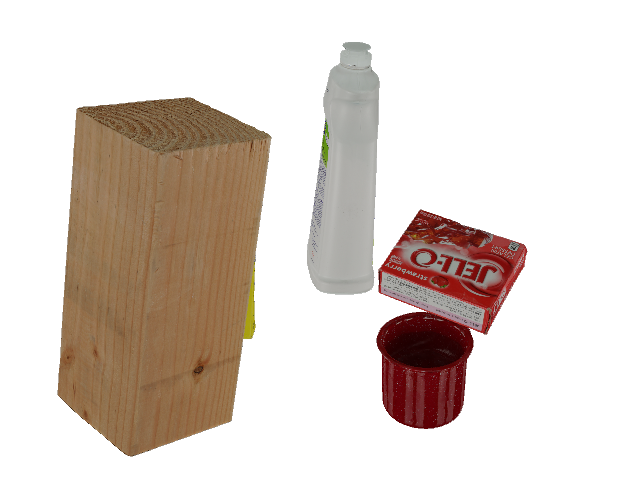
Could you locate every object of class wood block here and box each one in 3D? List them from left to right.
[{"bbox_3d":[-0.105,0.021,0.693,0.090,0.206,0.090,-13,31,-43],"label":"wood block"}]

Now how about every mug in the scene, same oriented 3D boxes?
[{"bbox_3d":[0.109,0.125,1.056,0.093,0.081,0.117,24,41,34],"label":"mug"}]

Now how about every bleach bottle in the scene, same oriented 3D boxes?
[{"bbox_3d":[0.028,-0.076,1.097,0.068,0.251,0.102,-1,28,-10],"label":"bleach bottle"}]

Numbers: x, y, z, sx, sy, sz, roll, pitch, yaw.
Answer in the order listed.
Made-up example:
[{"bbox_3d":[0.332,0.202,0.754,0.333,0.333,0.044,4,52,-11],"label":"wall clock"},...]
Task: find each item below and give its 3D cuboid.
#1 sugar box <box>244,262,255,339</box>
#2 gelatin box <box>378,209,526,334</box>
[{"bbox_3d":[-0.103,-0.001,0.963,0.093,0.176,0.048,1,13,-2],"label":"sugar box"},{"bbox_3d":[0.097,0.021,0.787,0.089,0.030,0.073,20,49,20],"label":"gelatin box"}]
